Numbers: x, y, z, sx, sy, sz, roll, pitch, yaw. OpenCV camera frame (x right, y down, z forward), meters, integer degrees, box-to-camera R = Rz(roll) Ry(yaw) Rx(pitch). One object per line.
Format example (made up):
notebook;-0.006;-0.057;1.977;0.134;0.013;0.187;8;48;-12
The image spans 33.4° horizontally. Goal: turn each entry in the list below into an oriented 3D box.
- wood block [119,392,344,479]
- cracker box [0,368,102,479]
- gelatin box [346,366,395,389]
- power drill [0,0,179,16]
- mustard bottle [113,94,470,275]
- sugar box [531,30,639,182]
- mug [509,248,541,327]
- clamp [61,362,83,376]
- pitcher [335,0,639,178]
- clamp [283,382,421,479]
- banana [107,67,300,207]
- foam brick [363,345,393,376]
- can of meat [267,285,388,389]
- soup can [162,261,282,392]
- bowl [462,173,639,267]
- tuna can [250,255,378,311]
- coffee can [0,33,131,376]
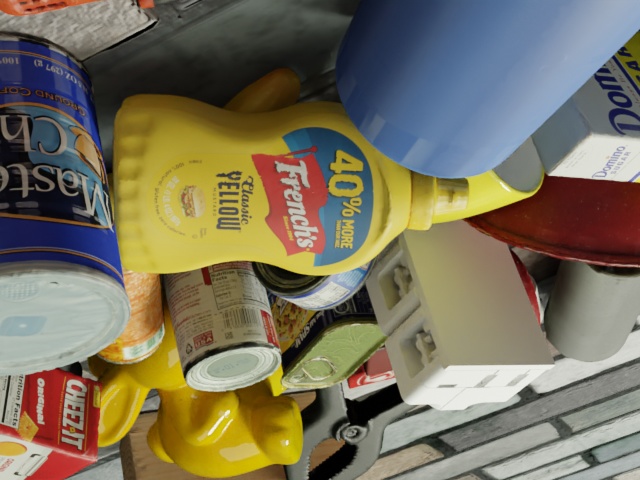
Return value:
wood block;-0.081;0.212;1.026;0.205;0.091;0.090;-5;149;-18
cracker box;-0.285;0.121;0.740;0.213;0.072;0.164;27;137;-36
gelatin box;0.056;0.099;0.954;0.073;0.030;0.089;-13;150;-4
power drill;-0.063;-0.166;0.404;0.184;0.057;0.187;-14;151;-2
mustard bottle;-0.014;-0.028;0.584;0.191;0.058;0.096;2;110;-3
sugar box;0.201;-0.081;0.644;0.175;0.093;0.048;3;146;-30
mug;0.124;0.062;0.857;0.081;0.093;0.117;-16;134;-8
clamp;-0.205;0.066;0.763;0.120;0.039;0.172;7;148;-36
pitcher;0.106;-0.133;0.479;0.149;0.144;0.243;32;144;-2
clamp;0.035;0.155;0.931;0.164;0.036;0.210;11;120;-21
banana;-0.094;-0.041;0.630;0.198;0.037;0.069;-20;150;9
foam brick;0.052;0.058;0.833;0.053;0.078;0.051;-12;149;-6
can of meat;0.002;0.051;0.789;0.057;0.084;0.102;3;146;-30
soup can;-0.068;0.043;0.722;0.068;0.102;0.068;-12;151;-7
bowl;0.172;-0.035;0.694;0.161;0.162;0.055;-2;110;-23
tuna can;-0.005;0.001;0.697;0.086;0.086;0.033;-30;146;25
coffee can;-0.156;-0.017;0.536;0.102;0.140;0.103;-12;151;-7
